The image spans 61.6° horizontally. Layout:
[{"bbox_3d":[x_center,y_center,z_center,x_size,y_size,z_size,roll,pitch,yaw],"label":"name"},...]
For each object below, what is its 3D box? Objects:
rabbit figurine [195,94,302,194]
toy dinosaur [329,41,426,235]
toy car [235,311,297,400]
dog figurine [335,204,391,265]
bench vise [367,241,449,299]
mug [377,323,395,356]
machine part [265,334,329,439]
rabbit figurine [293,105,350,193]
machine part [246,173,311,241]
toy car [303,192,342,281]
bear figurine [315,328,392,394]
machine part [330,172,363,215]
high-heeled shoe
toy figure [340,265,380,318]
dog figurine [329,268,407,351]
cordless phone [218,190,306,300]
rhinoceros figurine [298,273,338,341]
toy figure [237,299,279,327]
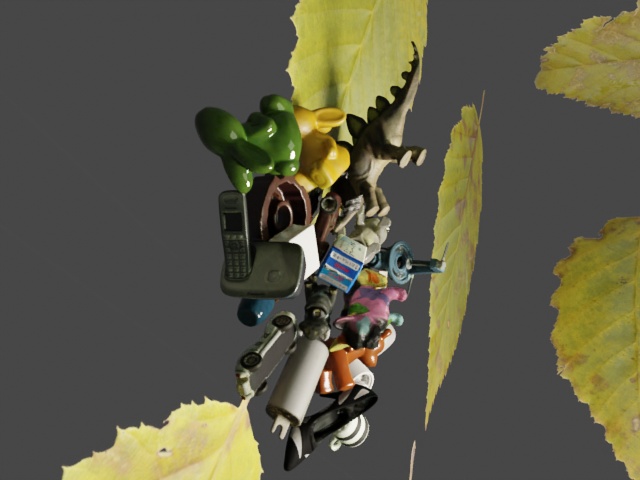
[{"bbox_3d":[-0.125,-0.156,0.883,0.170,0.121,0.159,5,59,-38],"label":"rabbit figurine"},{"bbox_3d":[0.135,-0.219,1.240,0.471,0.199,0.105,-57,154,10],"label":"toy dinosaur"},{"bbox_3d":[-0.100,0.212,1.008,0.202,0.056,0.073,-48,139,-50],"label":"toy car"},{"bbox_3d":[0.113,0.010,1.377,0.172,0.121,0.190,-48,163,-4],"label":"dog figurine"},{"bbox_3d":[0.254,0.073,1.502,0.223,0.241,0.129,31,67,-41],"label":"bench vise"},{"bbox_3d":[0.141,0.281,1.462,0.107,0.081,0.109,-29,154,-54],"label":"mug"},{"bbox_3d":[-0.044,0.284,1.093,0.243,0.079,0.079,-64,144,-38],"label":"machine part"},{"bbox_3d":[-0.015,-0.200,1.070,0.162,0.122,0.173,-46,106,-19],"label":"rabbit figurine"},{"bbox_3d":[-0.083,-0.043,1.025,0.179,0.056,0.179,-10,101,-61],"label":"machine part"},{"bbox_3d":[-0.002,-0.003,1.117,0.089,0.053,0.202,146,-36,-85],"label":"toy car"},{"bbox_3d":[0.081,0.272,1.244,0.196,0.120,0.132,1,71,-40],"label":"bear figurine"},{"bbox_3d":[0.052,-0.101,1.174,0.139,0.039,0.084,-122,-140,-58],"label":"machine part"},{"bbox_3d":[0.028,0.407,1.163,0.249,0.145,0.086,-55,137,-50],"label":"high-heeled shoe"},{"bbox_3d":[0.099,0.151,1.356,0.089,0.082,0.180,15,85,-34],"label":"toy figure"},{"bbox_3d":[0.084,0.161,1.192,0.219,0.192,0.108,-21,131,-42],"label":"dog figurine"},{"bbox_3d":[-0.099,0.005,0.898,0.089,0.147,0.184,-40,127,-66],"label":"cordless phone"},{"bbox_3d":[-0.005,0.141,1.134,0.190,0.073,0.112,-70,171,-71],"label":"rhinoceros figurine"},{"bbox_3d":[-0.100,0.098,0.997,0.058,0.064,0.154,44,36,-5],"label":"toy figure"}]
